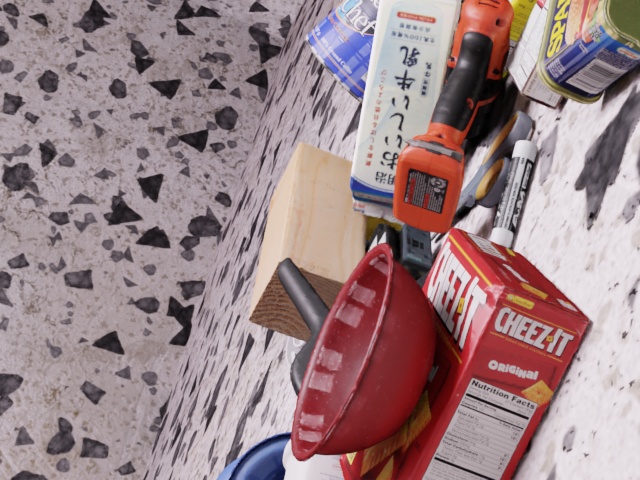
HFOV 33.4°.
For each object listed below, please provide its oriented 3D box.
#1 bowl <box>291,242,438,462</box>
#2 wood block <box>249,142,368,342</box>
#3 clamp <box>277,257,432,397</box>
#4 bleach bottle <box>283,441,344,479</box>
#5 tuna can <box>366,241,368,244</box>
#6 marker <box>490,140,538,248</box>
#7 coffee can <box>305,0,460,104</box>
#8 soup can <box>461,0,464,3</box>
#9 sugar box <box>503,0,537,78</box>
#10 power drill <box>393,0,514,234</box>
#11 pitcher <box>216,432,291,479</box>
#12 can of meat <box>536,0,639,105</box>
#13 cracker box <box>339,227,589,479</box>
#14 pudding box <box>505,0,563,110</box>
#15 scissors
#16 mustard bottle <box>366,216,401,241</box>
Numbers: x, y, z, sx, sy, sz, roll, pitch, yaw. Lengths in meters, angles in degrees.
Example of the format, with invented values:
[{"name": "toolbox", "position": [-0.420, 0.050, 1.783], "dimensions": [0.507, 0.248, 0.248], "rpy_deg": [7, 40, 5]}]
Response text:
[{"name": "bowl", "position": [0.036, 0.086, 0.741], "dimensions": [0.162, 0.055, 0.162], "rpy_deg": [-158, 91, -80]}, {"name": "wood block", "position": [-0.007, 0.002, 1.121], "dimensions": [0.206, 0.090, 0.091], "rpy_deg": [-83, 16, -52]}, {"name": "clamp", "position": [0.018, 0.087, 0.923], "dimensions": [0.209, 0.165, 0.036], "rpy_deg": [-67, -26, -42]}, {"name": "bleach bottle", "position": [-0.001, 0.277, 0.824], "dimensions": [0.068, 0.102, 0.250], "rpy_deg": [119, 169, -49]}, {"name": "tuna can", "position": [0.027, -0.010, 1.311], "dimensions": [0.034, 0.086, 0.086], "rpy_deg": [-150, 82, -78]}, {"name": "marker", "position": [0.153, -0.023, 0.864], "dimensions": [0.020, 0.020, 0.121], "rpy_deg": [142, 147, -71]}, {"name": "coffee can", "position": [0.069, -0.225, 1.123], "dimensions": [0.140, 0.102, 0.103], "rpy_deg": [-42, 18, 16]}, {"name": "soup can", "position": [0.185, -0.292, 1.100], "dimensions": [0.068, 0.068, 0.102], "rpy_deg": [-83, 18, -54]}, {"name": "sugar box", "position": [0.179, -0.212, 1.039], "dimensions": [0.176, 0.048, 0.093], "rpy_deg": [121, 166, -57]}, {"name": "power drill", "position": [0.119, -0.102, 0.952], "dimensions": [0.184, 0.057, 0.187], "rpy_deg": [88, -159, -58]}, {"name": "pitcher", "position": [-0.034, 0.252, 1.033], "dimensions": [0.243, 0.149, 0.145], "rpy_deg": [133, 139, -73]}, {"name": "can of meat", "position": [0.206, -0.161, 0.762], "dimensions": [0.084, 0.057, 0.102], "rpy_deg": [139, 150, -64]}, {"name": "cracker box", "position": [0.091, 0.113, 0.762], "dimensions": [0.164, 0.072, 0.214], "rpy_deg": [-111, 43, -75]}, {"name": "pudding box", "position": [0.198, -0.174, 0.879], "dimensions": [0.090, 0.039, 0.114], "rpy_deg": [-89, 20, -66]}, {"name": "scissors", "position": [0.136, -0.033, 0.968], "dimensions": [0.096, 0.016, 0.202], "rpy_deg": [-71, 7, -45]}, {"name": "mustard bottle", "position": [0.091, -0.095, 1.225], "dimensions": [0.096, 0.058, 0.191], "rpy_deg": [122, 167, -69]}]
